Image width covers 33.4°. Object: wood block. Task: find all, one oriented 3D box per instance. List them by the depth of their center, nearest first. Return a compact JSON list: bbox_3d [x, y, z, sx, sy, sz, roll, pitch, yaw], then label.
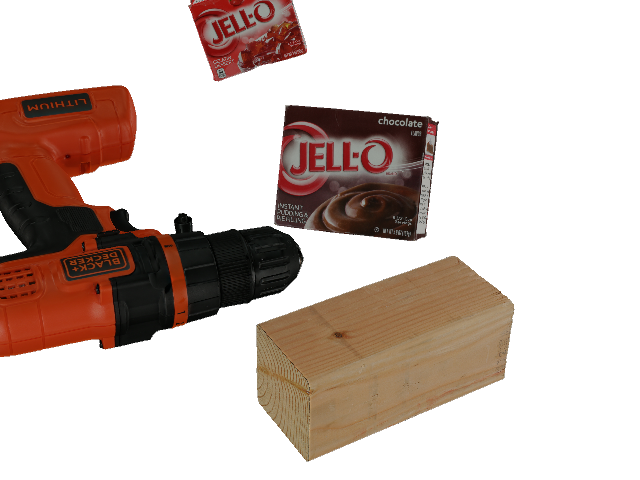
[{"bbox_3d":[0.056,0.097,0.926,0.205,0.090,0.091,-17,37,-26],"label":"wood block"}]

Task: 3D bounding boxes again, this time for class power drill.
[{"bbox_3d":[-0.122,-0.019,0.630,0.184,0.057,0.188,-10,43,-21],"label":"power drill"}]

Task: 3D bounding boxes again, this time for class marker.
[{"bbox_3d":[-0.139,0.026,1.118,0.020,0.121,0.020,-2,31,1],"label":"marker"}]

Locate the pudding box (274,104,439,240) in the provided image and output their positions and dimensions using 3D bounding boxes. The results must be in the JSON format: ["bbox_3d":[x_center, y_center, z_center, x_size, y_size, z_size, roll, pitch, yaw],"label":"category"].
[{"bbox_3d":[0.026,-0.050,0.785,0.114,0.090,0.039,7,4,18],"label":"pudding box"}]

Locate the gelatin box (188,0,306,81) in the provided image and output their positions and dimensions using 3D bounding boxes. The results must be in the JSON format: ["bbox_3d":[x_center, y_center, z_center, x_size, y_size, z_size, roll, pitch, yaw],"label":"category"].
[{"bbox_3d":[-0.064,-0.191,0.952,0.089,0.073,0.030,-16,24,5],"label":"gelatin box"}]
